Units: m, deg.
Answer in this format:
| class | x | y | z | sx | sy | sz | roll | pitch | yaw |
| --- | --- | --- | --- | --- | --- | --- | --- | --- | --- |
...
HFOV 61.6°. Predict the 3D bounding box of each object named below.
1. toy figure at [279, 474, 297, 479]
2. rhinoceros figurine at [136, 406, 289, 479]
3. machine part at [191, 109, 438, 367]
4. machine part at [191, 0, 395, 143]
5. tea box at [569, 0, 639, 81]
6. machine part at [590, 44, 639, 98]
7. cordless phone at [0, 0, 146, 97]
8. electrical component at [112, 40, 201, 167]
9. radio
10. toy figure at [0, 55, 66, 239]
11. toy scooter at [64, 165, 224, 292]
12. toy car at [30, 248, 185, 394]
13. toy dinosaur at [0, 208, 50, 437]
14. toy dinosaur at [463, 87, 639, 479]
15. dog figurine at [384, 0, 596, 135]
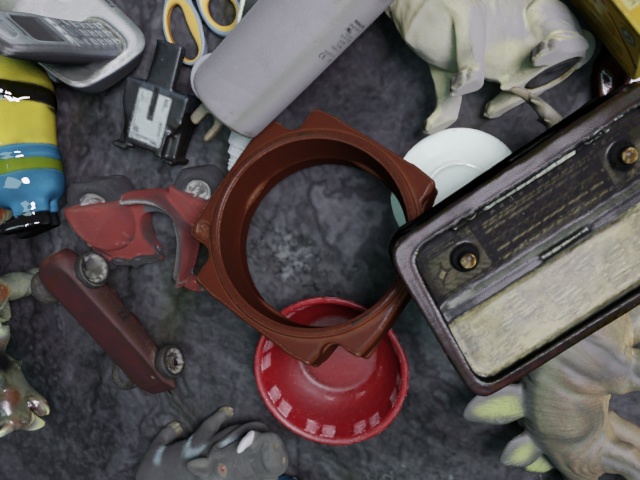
| class | x | y | z | sx | sy | sz | roll | pitch | yaw |
| --- | --- | --- | --- | --- | --- | --- | --- | --- | --- |
| toy figure | -0.081 | 0.311 | 0.625 | 0.154 | 0.064 | 0.058 | -28 | 56 | 10 |
| rhinoceros figurine | -0.121 | 0.241 | 0.593 | 0.190 | 0.112 | 0.073 | -18 | 95 | 21 |
| machine part | -0.001 | -0.002 | 0.501 | 0.201 | 0.087 | 0.201 | 35 | 87 | 14 |
| machine part | -0.023 | -0.165 | 0.437 | 0.243 | 0.079 | 0.079 | -38 | 92 | 24 |
| tea box | 0.225 | -0.219 | 0.411 | 0.068 | 0.098 | 0.169 | -35 | 74 | 21 |
| machine part | 0.335 | -0.148 | 0.461 | 0.180 | 0.056 | 0.179 | 2 | 101 | 12 |
| cordless phone | -0.268 | -0.202 | 0.499 | 0.146 | 0.184 | 0.088 | 42 | 109 | 0 |
| electrical component | -0.164 | -0.143 | 0.559 | 0.075 | 0.048 | 0.119 | 17 | 103 | 7 |
| radio | 0.171 | -0.004 | 0.396 | 0.230 | 0.073 | 0.131 | -34 | 90 | 3 |
| toy figure | -0.304 | -0.096 | 0.547 | 0.089 | 0.082 | 0.180 | -16 | 89 | -30 |
| toy scooter | -0.180 | -0.006 | 0.577 | 0.184 | 0.075 | 0.135 | -4 | 105 | 9 |
| toy car | -0.228 | 0.092 | 0.595 | 0.089 | 0.053 | 0.202 | -22 | 115 | 26 |
| toy dinosaur | -0.386 | 0.009 | 0.557 | 0.131 | 0.192 | 0.404 | -6 | 101 | 9 |
| toy dinosaur | 0.233 | 0.100 | 0.495 | 0.199 | 0.105 | 0.470 | 1 | 104 | 11 |
| dog figurine | 0.132 | -0.213 | 0.474 | 0.172 | 0.121 | 0.190 | -16 | 79 | -20 |
